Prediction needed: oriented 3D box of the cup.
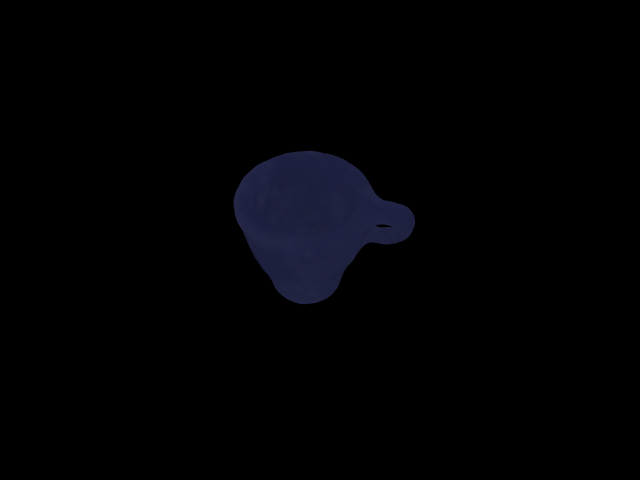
[{"bbox_3d":[0.004,0.001,0.400,0.117,0.095,0.091,7,50,6],"label":"cup"}]
